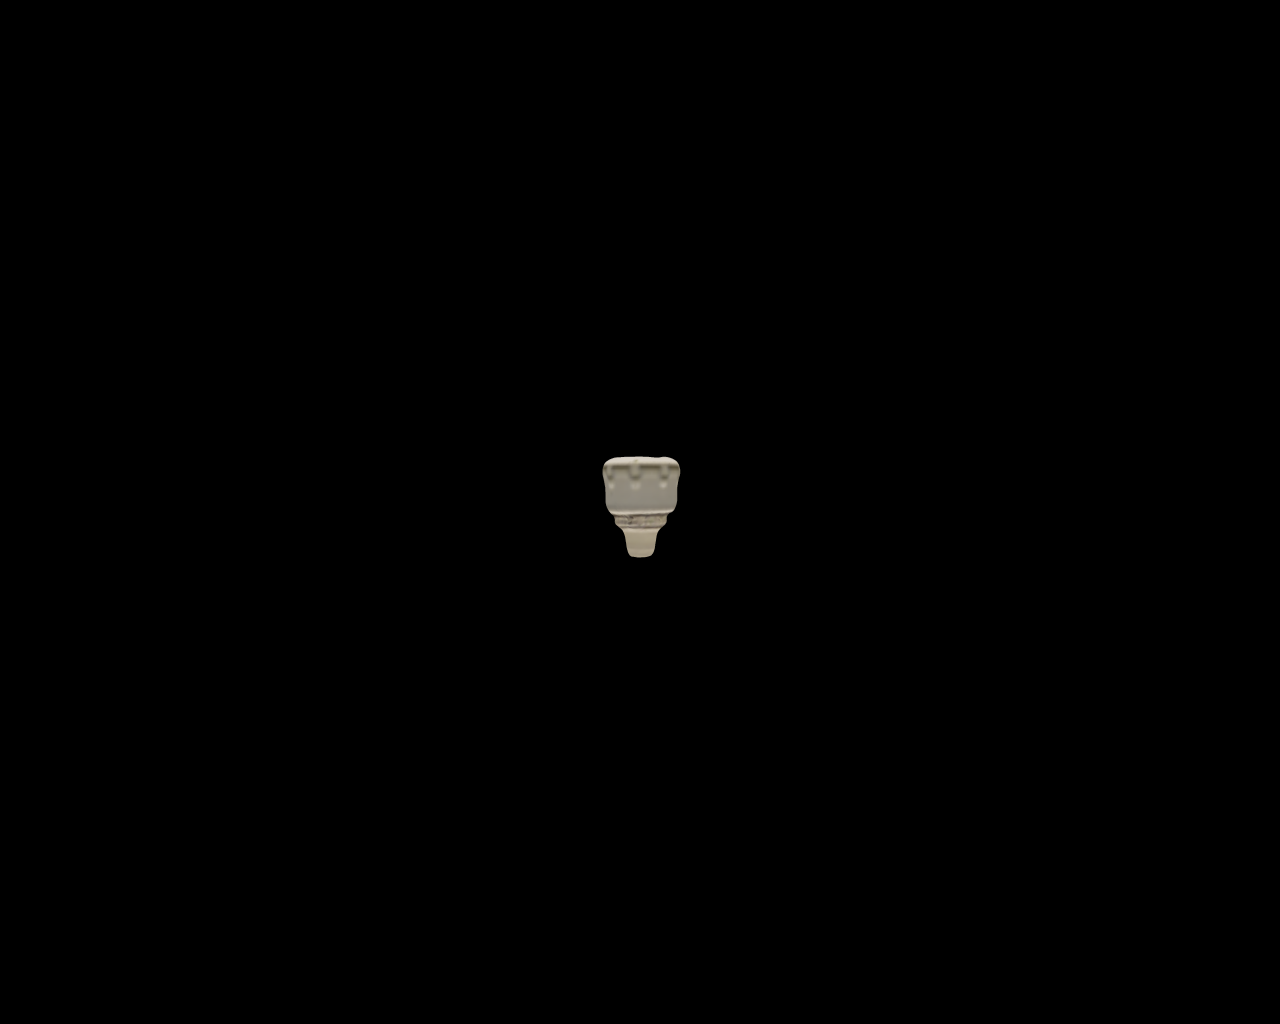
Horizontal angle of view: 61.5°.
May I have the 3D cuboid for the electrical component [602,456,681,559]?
[{"bbox_3d":[0.001,-0.003,0.650,0.048,0.062,0.048,0,0,0],"label":"electrical component"}]
